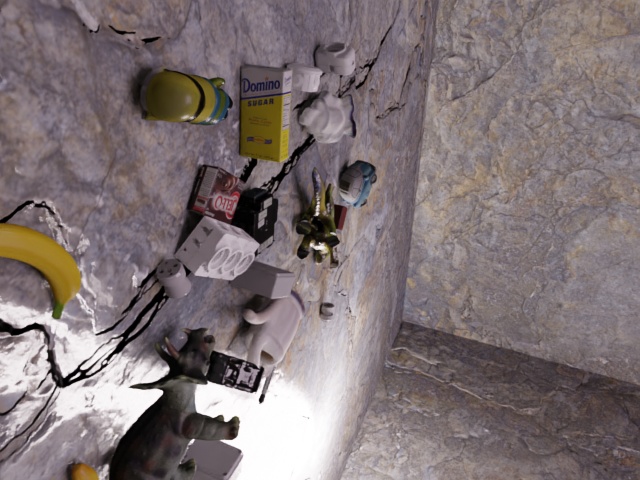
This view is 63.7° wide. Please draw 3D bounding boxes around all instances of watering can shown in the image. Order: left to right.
[{"bbox_3d":[-0.114,0.195,1.220,0.339,0.104,0.229,93,18,-50],"label":"watering can"}]

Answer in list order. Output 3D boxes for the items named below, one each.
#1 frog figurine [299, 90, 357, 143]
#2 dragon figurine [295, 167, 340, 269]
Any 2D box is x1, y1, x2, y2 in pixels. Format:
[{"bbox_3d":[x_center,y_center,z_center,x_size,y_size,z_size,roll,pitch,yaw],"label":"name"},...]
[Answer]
[{"bbox_3d":[0.006,-0.313,1.329,0.160,0.125,0.134,-15,133,-29],"label":"frog figurine"},{"bbox_3d":[0.005,-0.075,1.488,0.248,0.122,0.401,-81,175,-56],"label":"dragon figurine"}]
